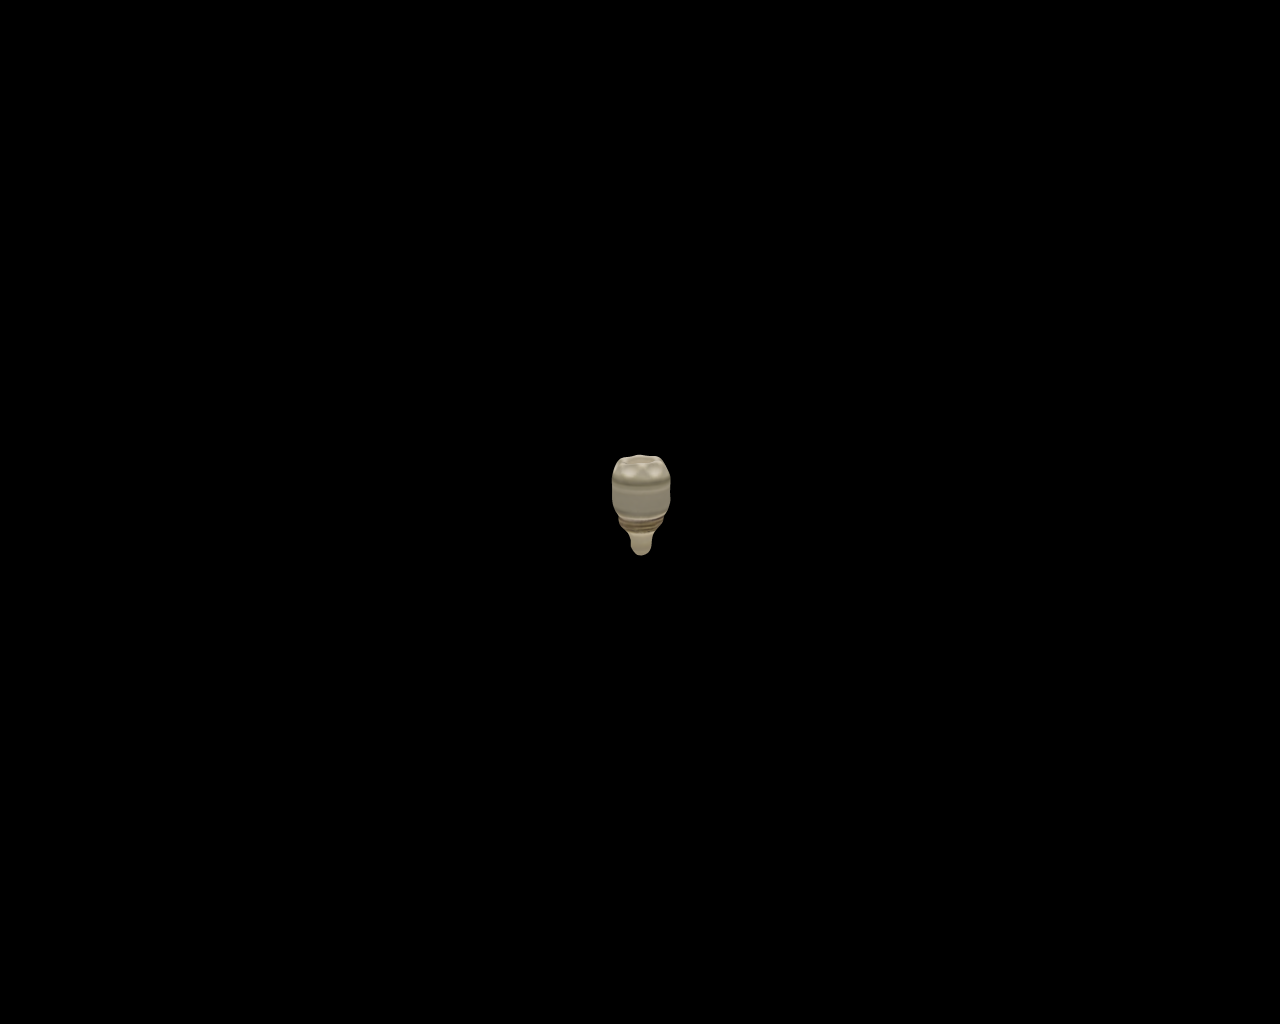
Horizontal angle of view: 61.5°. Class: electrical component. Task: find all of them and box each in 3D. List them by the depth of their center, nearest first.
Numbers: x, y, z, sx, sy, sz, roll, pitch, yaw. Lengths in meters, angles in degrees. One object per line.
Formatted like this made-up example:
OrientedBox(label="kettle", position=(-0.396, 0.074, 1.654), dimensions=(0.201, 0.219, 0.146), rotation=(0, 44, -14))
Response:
OrientedBox(label="electrical component", position=(0.001, -0.003, 0.650), dimensions=(0.035, 0.061, 0.035), rotation=(0, 17, 0))
